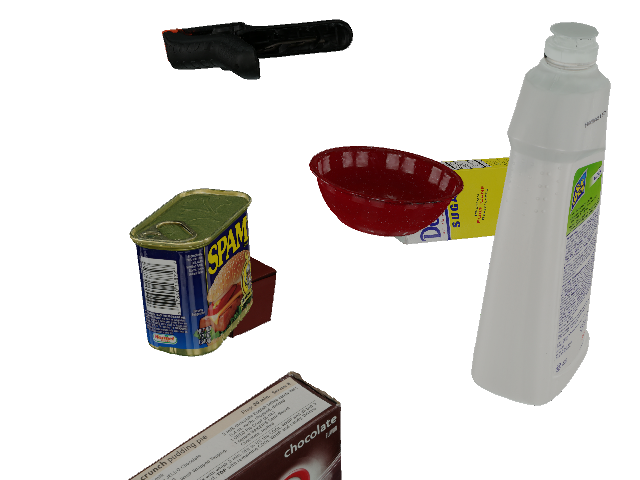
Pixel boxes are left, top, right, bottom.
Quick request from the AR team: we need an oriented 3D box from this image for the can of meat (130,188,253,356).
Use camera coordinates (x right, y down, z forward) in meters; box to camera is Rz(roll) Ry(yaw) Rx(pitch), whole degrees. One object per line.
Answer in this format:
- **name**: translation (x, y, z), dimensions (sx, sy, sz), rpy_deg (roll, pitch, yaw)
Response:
- **can of meat**: translation (-0.085, 0.021, 0.735), dimensions (0.057, 0.084, 0.102), rpy_deg (5, 23, 17)

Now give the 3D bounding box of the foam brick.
- **foam brick**: translation (-0.085, 0.040, 0.935), dimensions (0.078, 0.051, 0.052), rpy_deg (28, 33, 33)

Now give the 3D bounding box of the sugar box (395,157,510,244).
- **sugar box**: translation (0.176, -0.050, 1.304), dimensions (0.176, 0.093, 0.048), rpy_deg (-7, 24, -22)

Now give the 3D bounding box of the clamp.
- **clamp**: translation (-0.060, -0.161, 0.873), dimensions (0.120, 0.039, 0.172), rpy_deg (-16, 23, -36)

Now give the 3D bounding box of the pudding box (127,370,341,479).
- **pudding box**: translation (-0.040, 0.126, 0.493), dimensions (0.039, 0.090, 0.113), rpy_deg (30, 47, 34)

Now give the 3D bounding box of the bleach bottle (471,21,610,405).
- **bleach bottle**: translation (0.150, -0.019, 0.695), dimensions (0.068, 0.251, 0.102), rpy_deg (17, 34, 25)

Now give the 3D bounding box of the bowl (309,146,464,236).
- **bowl**: translation (0.066, -0.047, 1.114), dimensions (0.162, 0.055, 0.162), rpy_deg (6, 23, -3)
